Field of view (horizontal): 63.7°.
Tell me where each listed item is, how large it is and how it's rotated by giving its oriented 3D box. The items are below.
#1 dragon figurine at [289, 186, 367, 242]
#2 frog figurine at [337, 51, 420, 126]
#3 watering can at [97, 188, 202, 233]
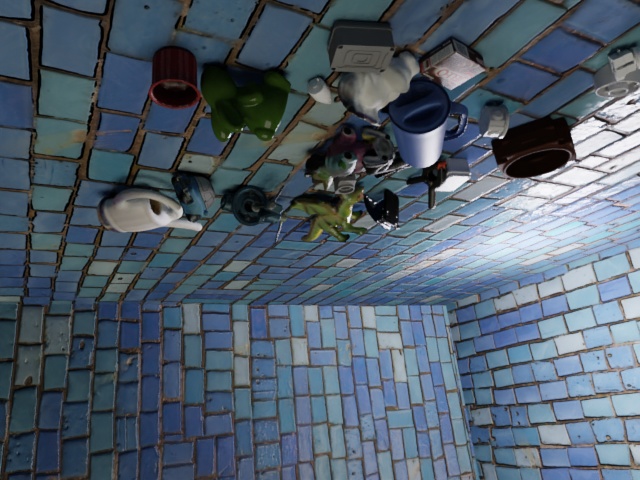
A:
[{"bbox_3d":[0.005,-0.087,1.726,0.406,0.125,0.240,-20,139,40],"label":"dragon figurine"},{"bbox_3d":[0.117,-0.326,1.053,0.136,0.125,0.158,22,111,-38],"label":"frog figurine"},{"bbox_3d":[-0.509,-0.071,1.539,0.224,0.106,0.343,-9,161,10],"label":"watering can"}]
